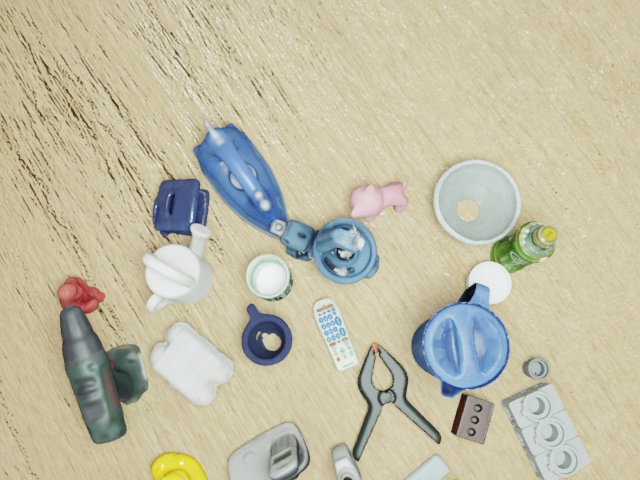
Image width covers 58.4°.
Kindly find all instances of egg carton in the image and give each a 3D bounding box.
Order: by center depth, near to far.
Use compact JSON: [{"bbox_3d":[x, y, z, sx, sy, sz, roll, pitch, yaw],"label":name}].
[{"bbox_3d":[-0.239,0.231,1.064,0.150,0.069,0.107,37,82,7],"label":"egg carton"}]

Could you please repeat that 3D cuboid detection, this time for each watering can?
[{"bbox_3d":[-0.259,0.051,1.035,0.101,0.194,0.173,10,80,3],"label":"watering can"}]

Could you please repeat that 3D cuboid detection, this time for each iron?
[{"bbox_3d":[-0.141,-0.115,1.091,0.119,0.141,0.258,-37,81,-6],"label":"iron"}]

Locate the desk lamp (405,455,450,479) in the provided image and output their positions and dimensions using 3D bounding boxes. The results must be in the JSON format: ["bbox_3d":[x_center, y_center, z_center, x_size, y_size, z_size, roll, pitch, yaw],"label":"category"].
[{"bbox_3d":[0.161,0.469,0.942,0.203,0.213,0.118,-39,81,-6],"label":"desk lamp"}]

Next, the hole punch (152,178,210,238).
[{"bbox_3d":[-0.274,-0.062,1.108,0.101,0.091,0.109,5,79,2],"label":"hole punch"}]

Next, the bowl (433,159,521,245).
[{"bbox_3d":[0.297,-0.067,1.111,0.167,0.075,0.167,0,79,1],"label":"bowl"}]

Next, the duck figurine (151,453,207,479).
[{"bbox_3d":[-0.258,0.427,1.019,0.104,0.086,0.077,28,81,6],"label":"duck figurine"}]

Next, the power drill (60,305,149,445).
[{"bbox_3d":[-0.374,0.230,0.995,0.075,0.208,0.229,-18,80,-2],"label":"power drill"}]

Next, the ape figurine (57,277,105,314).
[{"bbox_3d":[-0.461,0.104,1.079,0.076,0.092,0.078,-23,80,-3],"label":"ape figurine"}]

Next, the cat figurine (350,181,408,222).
[{"bbox_3d":[0.110,-0.081,1.094,0.128,0.118,0.067,-21,80,-3],"label":"cat figurine"}]

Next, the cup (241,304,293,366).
[{"bbox_3d":[-0.100,0.174,1.060,0.092,0.095,0.117,-29,80,-4],"label":"cup"}]

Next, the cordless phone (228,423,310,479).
[{"bbox_3d":[-0.091,0.387,0.975,0.147,0.185,0.094,-31,80,-5],"label":"cordless phone"}]

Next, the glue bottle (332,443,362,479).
[{"bbox_3d":[0.046,0.399,0.977,0.037,0.173,0.078,-25,80,-3],"label":"glue bottle"}]

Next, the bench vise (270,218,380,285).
[{"bbox_3d":[0.009,0.015,1.025,0.207,0.220,0.121,2,79,1],"label":"bench vise"}]
